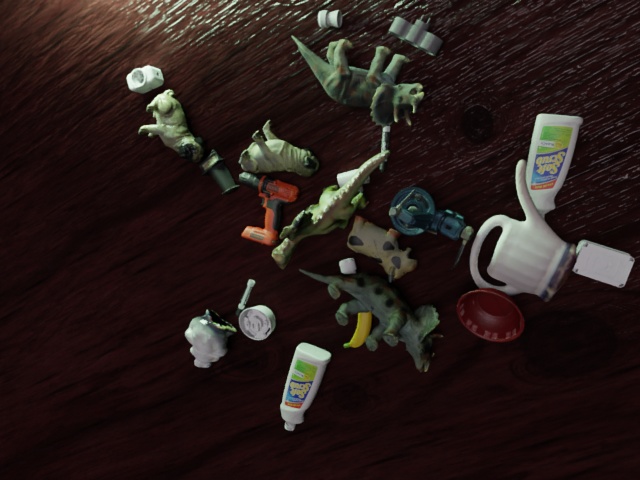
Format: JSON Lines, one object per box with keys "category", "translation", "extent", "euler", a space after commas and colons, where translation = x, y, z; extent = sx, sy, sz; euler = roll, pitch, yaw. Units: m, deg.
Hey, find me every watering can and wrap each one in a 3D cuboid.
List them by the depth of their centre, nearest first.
{"category": "watering can", "translation": [0.487, 0.002, 1.202], "extent": [0.225, 0.105, 0.340], "euler": [25, 120, 17]}

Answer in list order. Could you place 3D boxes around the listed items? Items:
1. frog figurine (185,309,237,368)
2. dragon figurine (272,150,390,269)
{"category": "frog figurine", "translation": [-0.339, 0.305, 1.523], "extent": [0.137, 0.123, 0.159], "euler": [31, 92, -5]}
{"category": "dragon figurine", "translation": [0.004, -0.065, 1.292], "extent": [0.123, 0.246, 0.402], "euler": [45, 128, 7]}
